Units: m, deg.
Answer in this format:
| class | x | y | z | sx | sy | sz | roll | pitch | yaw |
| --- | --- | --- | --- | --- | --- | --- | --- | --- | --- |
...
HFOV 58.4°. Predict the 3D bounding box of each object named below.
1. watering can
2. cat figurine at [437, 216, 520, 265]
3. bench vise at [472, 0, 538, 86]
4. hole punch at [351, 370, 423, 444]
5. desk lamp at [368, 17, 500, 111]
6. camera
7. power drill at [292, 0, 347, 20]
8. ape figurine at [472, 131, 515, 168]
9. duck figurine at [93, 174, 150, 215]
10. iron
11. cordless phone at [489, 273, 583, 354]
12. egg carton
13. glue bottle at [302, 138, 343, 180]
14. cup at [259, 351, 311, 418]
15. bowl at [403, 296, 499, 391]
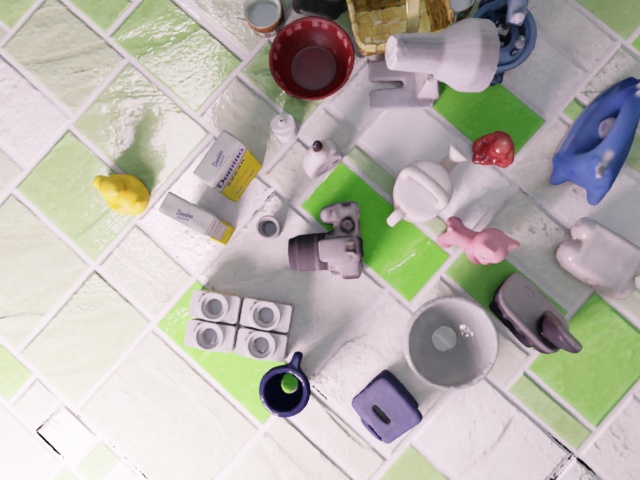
| class | x | y | z | sx | sy | sz | roll | pitch | yaw |
| --- | --- | --- | --- | --- | --- | --- | --- | --- | --- |
| watering can | 0.183 | -0.095 | 0.995 | 0.101 | 0.194 | 0.173 | 22 | 88 | 5 |
| cat figurine | 0.281 | 0.002 | 1.021 | 0.127 | 0.118 | 0.067 | 25 | 88 | 5 |
| bench vise | 0.312 | -0.397 | 0.994 | 0.121 | 0.220 | 0.207 | -10 | 86 | 3 |
| hole punch | 0.119 | 0.304 | 1.025 | 0.101 | 0.091 | 0.108 | -43 | 85 | 0 |
| desk lamp | 0.189 | -0.301 | 0.998 | 0.203 | 0.213 | 0.118 | -3 | 86 | 3 |
| camera | 0.010 | 0.004 | 1.046 | 0.136 | 0.101 | 0.143 | -5 | 86 | 3 |
| power drill | -0.013 | -0.481 | 1.024 | 0.229 | 0.208 | 0.076 | 11 | 87 | 4 |
| ape figurine | 0.323 | -0.167 | 1.043 | 0.076 | 0.092 | 0.078 | -44 | 85 | 0 |
| duck figurine | -0.379 | -0.091 | 1.082 | 0.104 | 0.086 | 0.077 | 29 | 88 | 5 |
| iron | 0.517 | -0.198 | 1.008 | 0.118 | 0.141 | 0.258 | 28 | 88 | 5 |
| cordless phone | 0.373 | 0.128 | 0.974 | 0.147 | 0.185 | 0.094 | 43 | 90 | 5 |
| egg carton | 0.507 | 0.035 | 1.030 | 0.150 | 0.069 | 0.107 | 32 | 89 | 5 |
| glue bottle | 0.001 | -0.153 | 1.020 | 0.078 | 0.173 | 0.037 | -33 | 85 | 1 |
| cup | -0.055 | 0.253 | 1.036 | 0.091 | 0.095 | 0.118 | 19 | 88 | 5 |
| bowl | 0.232 | 0.182 | 1.034 | 0.167 | 0.075 | 0.167 | 0 | 86 | 3 |
